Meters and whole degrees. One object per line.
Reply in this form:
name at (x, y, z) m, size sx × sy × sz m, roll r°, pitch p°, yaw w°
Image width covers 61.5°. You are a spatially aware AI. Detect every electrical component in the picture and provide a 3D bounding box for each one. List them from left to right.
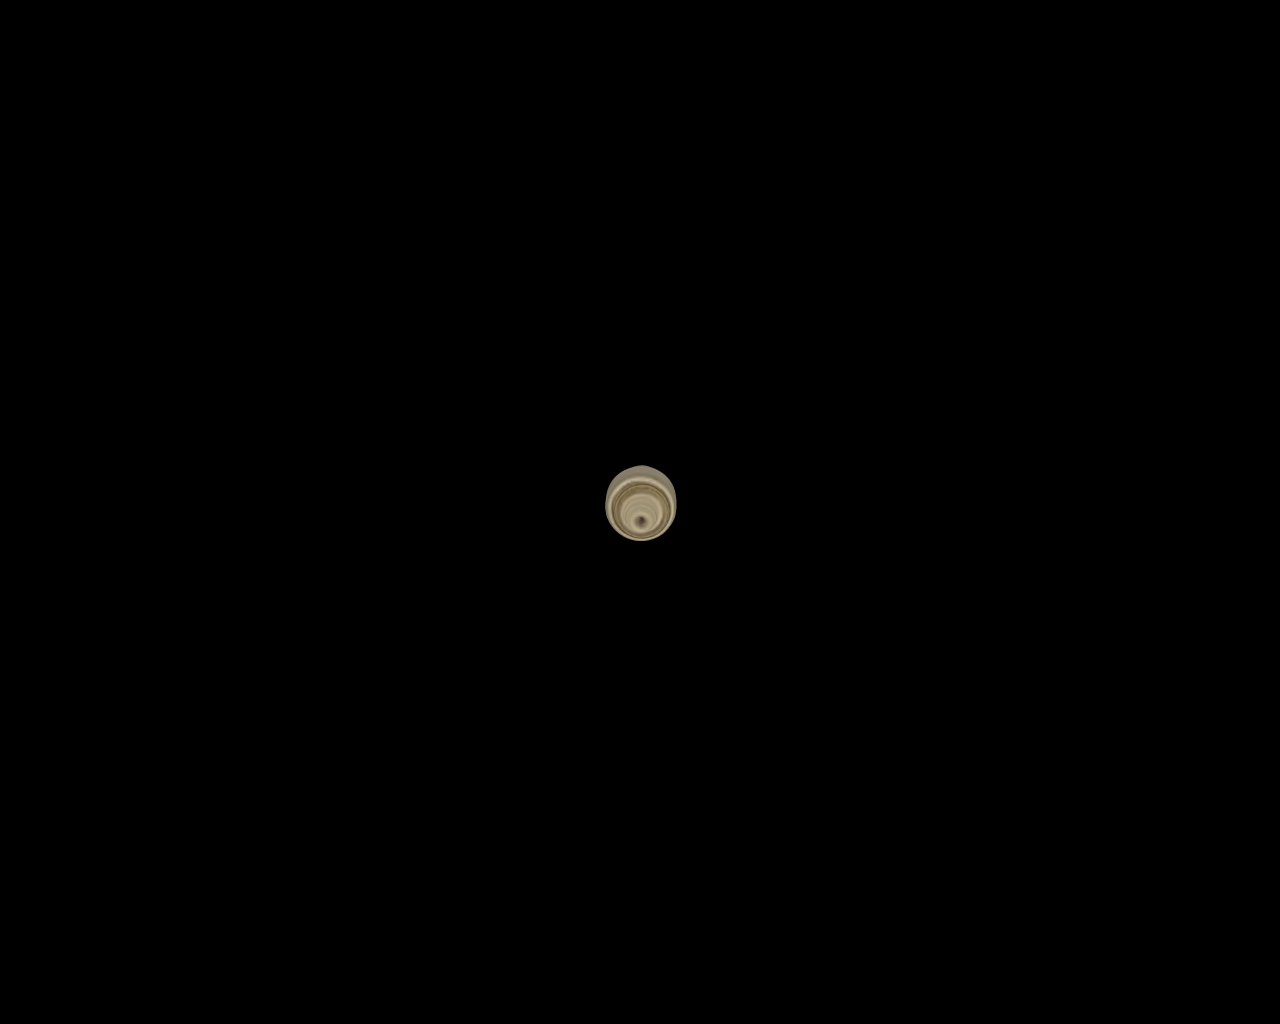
electrical component at (0.001, -0.003, 0.650) m, size 0.043 × 0.043 × 0.062 m, roll 0°, pitch 16°, yaw 0°
